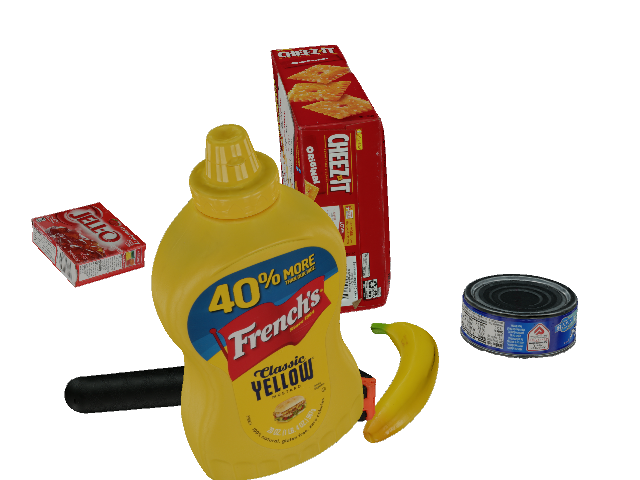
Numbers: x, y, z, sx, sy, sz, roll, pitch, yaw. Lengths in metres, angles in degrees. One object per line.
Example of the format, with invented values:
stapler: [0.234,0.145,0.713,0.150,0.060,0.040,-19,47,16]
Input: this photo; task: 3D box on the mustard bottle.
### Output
mustard bottle: [-0.032,0.029,0.526,0.096,0.191,0.058,-20,38,-17]

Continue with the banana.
banana: [0.081,0.129,1.025,0.070,0.037,0.197,-23,20,15]

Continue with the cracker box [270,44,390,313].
cracker box: [0.006,-0.059,0.908,0.072,0.164,0.214,-6,26,-5]

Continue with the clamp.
clamp: [-0.058,0.094,0.784,0.210,0.036,0.164,5,19,15]

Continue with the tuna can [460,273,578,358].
tuna can: [0.148,0.055,0.795,0.086,0.034,0.086,0,19,0]

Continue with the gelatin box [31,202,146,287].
gelatin box: [-0.217,0.001,0.994,0.073,0.030,0.089,-17,40,-36]
